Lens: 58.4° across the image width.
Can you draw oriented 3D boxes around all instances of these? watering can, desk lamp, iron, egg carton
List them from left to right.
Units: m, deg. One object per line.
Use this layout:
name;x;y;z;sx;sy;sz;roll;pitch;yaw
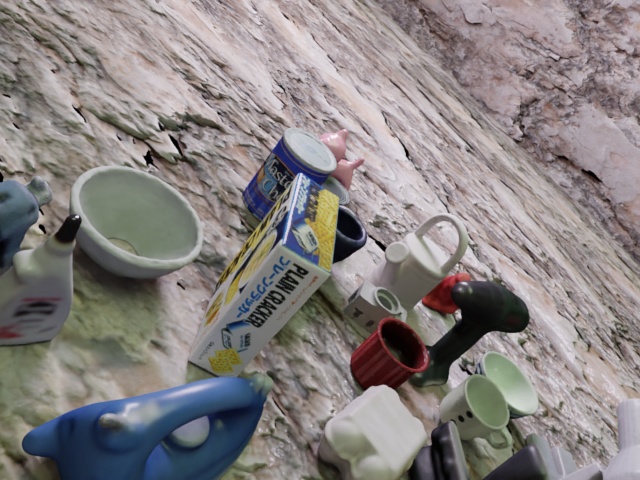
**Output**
iron;-0.123;0.171;0.540;0.259;0.141;0.118;-5;53;-50
egg carton;0.068;0.251;0.720;0.107;0.069;0.151;49;32;14
watering can;0.173;0.036;0.985;0.101;0.193;0.173;47;31;11
desk lamp;0.434;0.347;0.860;0.118;0.213;0.203;31;32;-15

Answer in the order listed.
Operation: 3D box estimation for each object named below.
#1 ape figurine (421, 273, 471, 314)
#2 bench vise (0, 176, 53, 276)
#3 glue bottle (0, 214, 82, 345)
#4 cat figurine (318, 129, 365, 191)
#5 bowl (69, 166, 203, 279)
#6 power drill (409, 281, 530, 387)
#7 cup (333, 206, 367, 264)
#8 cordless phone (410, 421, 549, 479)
ape figurine;0.249;0.095;1.094;0.077;0.092;0.076;50;32;16
bench vise;-0.328;-0.040;0.505;0.122;0.219;0.207;33;31;-12
glue bottle;-0.258;0.036;0.532;0.078;0.173;0.037;-1;50;-48
cat figurine;0.032;-0.168;1.163;0.128;0.117;0.067;21;36;-30
bowl;-0.235;-0.010;0.711;0.168;0.074;0.167;28;33;-20
power drill;0.220;0.142;0.890;0.230;0.208;0.075;7;44;-43
cup;0.009;0.003;0.943;0.118;0.094;0.091;1;49;-47
cordless phone;0.203;0.284;0.713;0.094;0.185;0.147;25;34;-24
